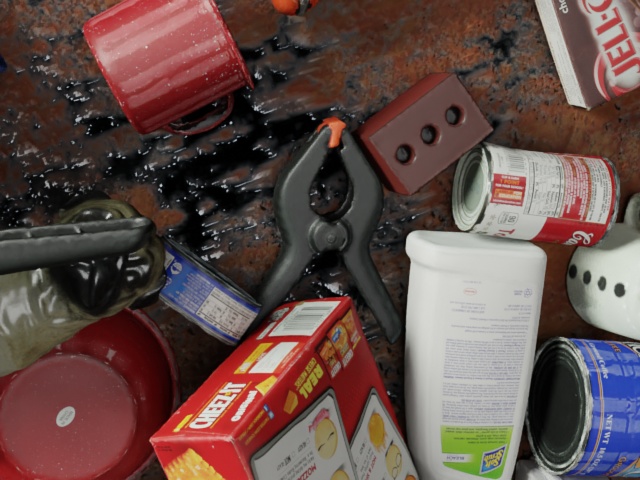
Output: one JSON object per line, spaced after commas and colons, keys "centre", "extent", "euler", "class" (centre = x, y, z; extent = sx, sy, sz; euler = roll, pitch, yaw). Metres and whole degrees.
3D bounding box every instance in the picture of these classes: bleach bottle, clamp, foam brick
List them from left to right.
{"centre": [-0.218, -0.008, 0.567], "extent": [0.210, 0.036, 0.164], "euler": [-35, 106, 4], "class": "clamp"}
{"centre": [-0.005, 0.001, 0.757], "extent": [0.120, 0.039, 0.171], "euler": [-9, 103, -15], "class": "clamp"}
{"centre": [0.071, -0.076, 0.753], "extent": [0.078, 0.051, 0.053], "euler": [-39, 106, -4], "class": "foam brick"}
{"centre": [0.102, 0.123, 0.792], "extent": [0.102, 0.068, 0.251], "euler": [4, 102, -10], "class": "bleach bottle"}

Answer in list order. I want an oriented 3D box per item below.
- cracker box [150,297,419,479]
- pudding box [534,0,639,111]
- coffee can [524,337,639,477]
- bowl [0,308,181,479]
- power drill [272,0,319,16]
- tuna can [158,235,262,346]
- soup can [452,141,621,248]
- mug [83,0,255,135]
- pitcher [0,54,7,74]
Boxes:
{"centre": [-0.007, 0.170, 0.706], "extent": [0.072, 0.164, 0.213], "euler": [-7, 114, 32], "class": "cracker box"}
{"centre": [0.210, -0.163, 0.777], "extent": [0.090, 0.039, 0.113], "euler": [-26, 105, -8], "class": "pudding box"}
{"centre": [0.240, 0.128, 0.803], "extent": [0.140, 0.103, 0.103], "euler": [5, 99, -14], "class": "coffee can"}
{"centre": [-0.173, 0.114, 0.728], "extent": [0.162, 0.055, 0.162], "euler": [-2, 100, -13], "class": "bowl"}
{"centre": [0.031, -0.245, 0.702], "extent": [0.187, 0.057, 0.184], "euler": [-25, 88, -4], "class": "power drill"}
{"centre": [-0.082, 0.034, 0.719], "extent": [0.086, 0.086, 0.034], "euler": [36, 88, -17], "class": "tuna can"}
{"centre": [0.155, -0.033, 0.773], "extent": [0.102, 0.068, 0.068], "euler": [6, 98, -14], "class": "soup can"}
{"centre": [-0.096, -0.114, 0.696], "extent": [0.081, 0.093, 0.117], "euler": [-28, 142, -2], "class": "mug"}
{"centre": [-0.307, -0.062, 0.623], "extent": [0.243, 0.149, 0.145], "euler": [-45, 116, 1], "class": "pitcher"}
